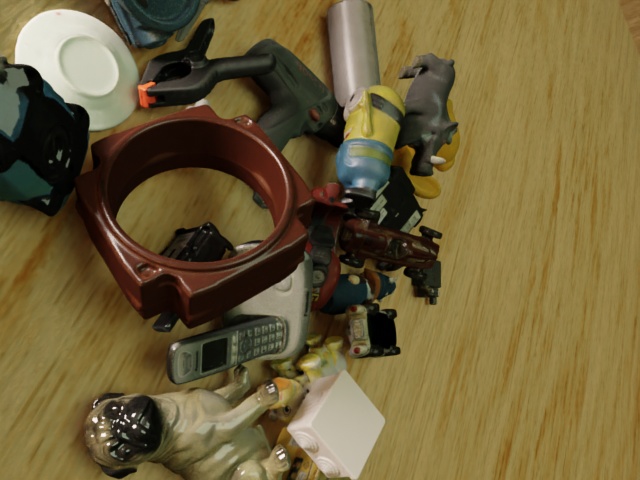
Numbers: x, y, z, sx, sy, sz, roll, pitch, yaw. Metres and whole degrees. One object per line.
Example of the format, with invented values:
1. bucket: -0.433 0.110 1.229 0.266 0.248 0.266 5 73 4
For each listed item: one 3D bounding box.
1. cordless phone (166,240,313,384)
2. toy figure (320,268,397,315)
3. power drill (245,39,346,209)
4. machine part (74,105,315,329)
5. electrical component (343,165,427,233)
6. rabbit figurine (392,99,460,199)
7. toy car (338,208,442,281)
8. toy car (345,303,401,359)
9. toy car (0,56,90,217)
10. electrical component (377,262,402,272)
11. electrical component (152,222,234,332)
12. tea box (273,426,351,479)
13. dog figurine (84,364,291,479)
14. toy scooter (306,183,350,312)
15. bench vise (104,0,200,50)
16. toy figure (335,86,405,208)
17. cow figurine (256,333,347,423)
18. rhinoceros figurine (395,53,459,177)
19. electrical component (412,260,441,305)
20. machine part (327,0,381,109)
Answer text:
1. cordless phone: -0.096 0.078 0.610 0.184 0.089 0.146 -12 112 -49
2. toy figure: 0.058 0.074 0.816 0.154 0.064 0.058 -9 76 -46
3. power drill: -0.034 -0.144 0.745 0.231 0.086 0.207 46 58 -36
4. machine part: -0.123 -0.032 0.544 0.201 0.087 0.201 -28 71 -28
5. electrical component: 0.098 -0.055 0.857 0.115 0.058 0.134 -49 125 -18
6. rabbit figurine: 0.152 -0.149 0.936 0.173 0.122 0.162 -27 113 -31
7. toy car: 0.115 0.011 0.819 0.202 0.053 0.089 15 96 -34
8. toy car: 0.077 0.135 0.787 0.201 0.056 0.073 29 55 -67
9. toy car: -0.276 -0.090 0.463 0.161 0.103 0.109 86 16 -78
10. electrical component: 0.126 0.018 0.923 0.094 0.021 0.063 -22 100 -45
11. electrical component: -0.156 0.040 0.594 0.047 0.075 0.119 50 55 -28
12. tea box: -0.031 0.326 0.657 0.068 0.098 0.169 47 54 -29
13. dog figurine: -0.143 0.231 0.572 0.190 0.121 0.172 -9 86 -33
14. toy scooter: -0.001 -0.002 0.710 0.075 0.135 0.184 11 66 -10
15. bench vise: -0.170 -0.308 0.531 0.129 0.241 0.223 -39 127 -46
16. toy figure: 0.070 -0.133 0.765 0.089 0.082 0.180 16 72 -30
17. cow figurine: -0.021 0.194 0.701 0.167 0.068 0.098 -27 110 -56
18. rhinoceros figurine: 0.165 -0.195 0.846 0.112 0.073 0.190 13 85 -16
19. electrical component: 0.198 0.062 0.975 0.078 0.045 0.102 21 69 -41
20. machine part: 0.056 -0.289 0.863 0.079 0.079 0.243 -3 86 -46
